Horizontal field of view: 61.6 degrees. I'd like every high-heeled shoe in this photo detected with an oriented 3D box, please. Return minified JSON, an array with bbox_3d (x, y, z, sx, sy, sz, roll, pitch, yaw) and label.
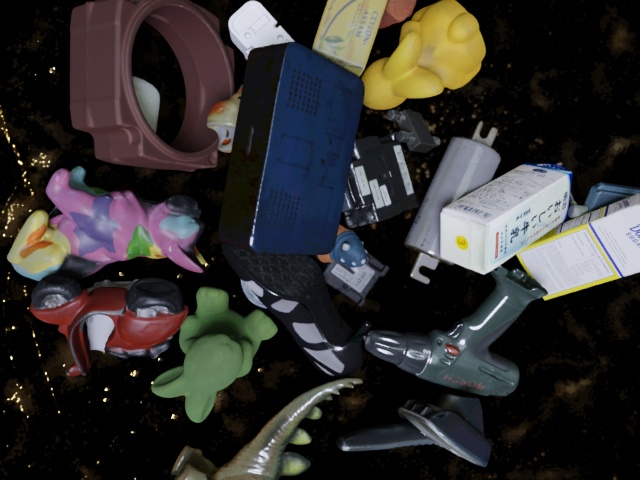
[{"bbox_3d":[-0.039,0.098,0.734,0.249,0.145,0.086,33,47,-1],"label":"high-heeled shoe"}]

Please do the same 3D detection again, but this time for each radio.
[{"bbox_3d":[-0.031,-0.097,0.629,0.131,0.073,0.229,8,95,-42],"label":"radio"}]

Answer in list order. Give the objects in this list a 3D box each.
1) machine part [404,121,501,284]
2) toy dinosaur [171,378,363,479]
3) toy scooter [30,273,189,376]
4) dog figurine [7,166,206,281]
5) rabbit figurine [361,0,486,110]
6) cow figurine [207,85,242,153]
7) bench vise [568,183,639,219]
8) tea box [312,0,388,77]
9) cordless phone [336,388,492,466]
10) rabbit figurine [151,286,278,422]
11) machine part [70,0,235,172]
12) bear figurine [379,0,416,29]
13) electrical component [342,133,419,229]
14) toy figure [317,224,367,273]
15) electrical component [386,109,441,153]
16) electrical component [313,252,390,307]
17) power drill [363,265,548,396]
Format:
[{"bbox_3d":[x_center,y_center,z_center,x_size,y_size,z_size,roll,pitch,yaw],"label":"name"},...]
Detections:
[{"bbox_3d":[0.186,-0.055,0.762,0.079,0.079,0.243,25,91,-7],"label":"machine part"},{"bbox_3d":[-0.116,0.362,0.741,0.198,0.105,0.471,29,99,-14],"label":"toy dinosaur"},{"bbox_3d":[-0.262,0.113,0.673,0.184,0.075,0.135,6,109,-15],"label":"toy scooter"},{"bbox_3d":[-0.259,0.004,0.706,0.219,0.108,0.191,29,89,-9],"label":"dog figurine"},{"bbox_3d":[0.132,-0.230,0.725,0.173,0.162,0.121,-28,108,14],"label":"rabbit figurine"},{"bbox_3d":[-0.060,-0.120,0.698,0.194,0.086,0.127,26,75,-41],"label":"cow figurine"},{"bbox_3d":[0.479,-0.045,0.755,0.241,0.129,0.223,9,122,0],"label":"bench vise"},{"bbox_3d":[0.028,-0.252,0.690,0.068,0.169,0.098,19,92,-5],"label":"tea box"},{"bbox_3d":[0.120,0.265,0.731,0.184,0.146,0.088,-5,83,-12],"label":"cordless phone"},{"bbox_3d":[-0.144,0.145,0.689,0.121,0.170,0.159,39,88,-6],"label":"rabbit figurine"},{"bbox_3d":[-0.191,-0.188,0.651,0.087,0.201,0.200,3,93,30],"label":"machine part"},{"bbox_3d":[0.112,-0.384,0.716,0.120,0.132,0.196,39,94,-8],"label":"bear figurine"},{"bbox_3d":[0.065,-0.080,0.726,0.134,0.058,0.114,-18,92,-45],"label":"electrical component"},{"bbox_3d":[-0.002,-0.002,0.722,0.155,0.064,0.057,15,84,27],"label":"toy figure"},{"bbox_3d":[0.134,-0.156,0.762,0.094,0.021,0.063,-2,65,-43],"label":"electrical component"},{"bbox_3d":[0.030,0.031,0.765,0.119,0.048,0.075,40,88,-8],"label":"electrical component"},{"bbox_3d":[0.203,0.116,0.755,0.232,0.086,0.207,27,100,-10],"label":"power drill"}]
